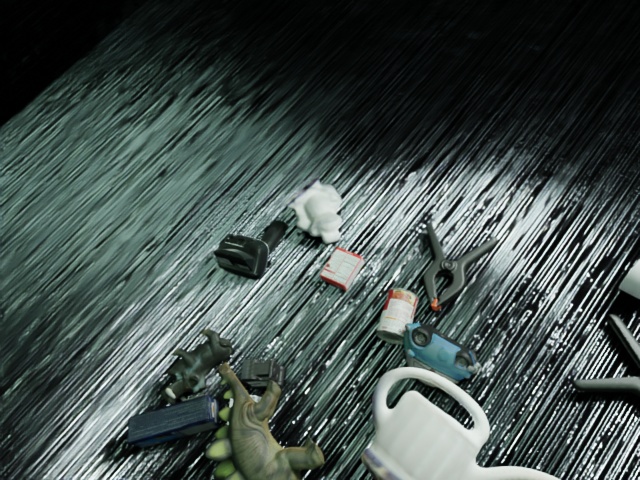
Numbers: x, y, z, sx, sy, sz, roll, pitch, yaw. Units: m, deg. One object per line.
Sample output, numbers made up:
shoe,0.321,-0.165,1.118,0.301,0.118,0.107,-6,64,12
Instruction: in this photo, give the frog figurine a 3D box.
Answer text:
frog figurine,0.004,-0.067,1.331,0.139,0.121,0.160,-39,87,-16

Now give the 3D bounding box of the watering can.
watering can,0.223,0.384,0.903,0.351,0.102,0.226,36,79,24
